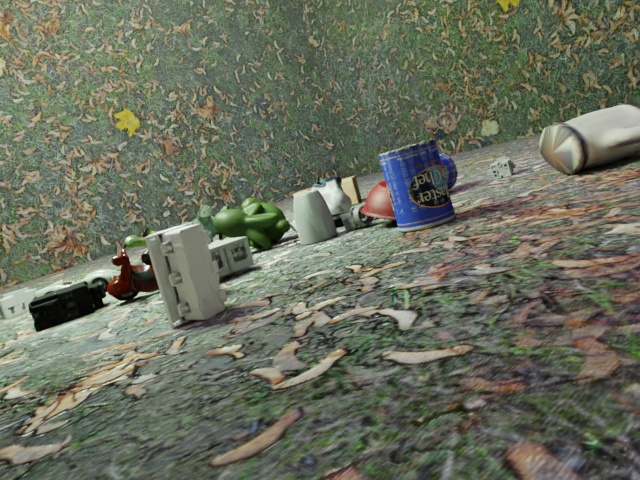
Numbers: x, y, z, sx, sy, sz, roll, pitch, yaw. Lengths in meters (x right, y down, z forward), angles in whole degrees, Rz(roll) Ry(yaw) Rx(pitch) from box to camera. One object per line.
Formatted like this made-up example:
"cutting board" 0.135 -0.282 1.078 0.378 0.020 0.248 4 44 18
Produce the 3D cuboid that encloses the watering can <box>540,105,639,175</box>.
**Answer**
"watering can" 0.553 -0.208 1.044 0.224 0.103 0.350 -16 9 2

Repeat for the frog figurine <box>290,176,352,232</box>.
"frog figurine" 0.004 -0.065 1.282 0.137 0.120 0.163 -2 49 32

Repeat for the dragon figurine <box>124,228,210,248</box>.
"dragon figurine" -0.302 0.033 1.227 0.243 0.121 0.415 4 14 12
